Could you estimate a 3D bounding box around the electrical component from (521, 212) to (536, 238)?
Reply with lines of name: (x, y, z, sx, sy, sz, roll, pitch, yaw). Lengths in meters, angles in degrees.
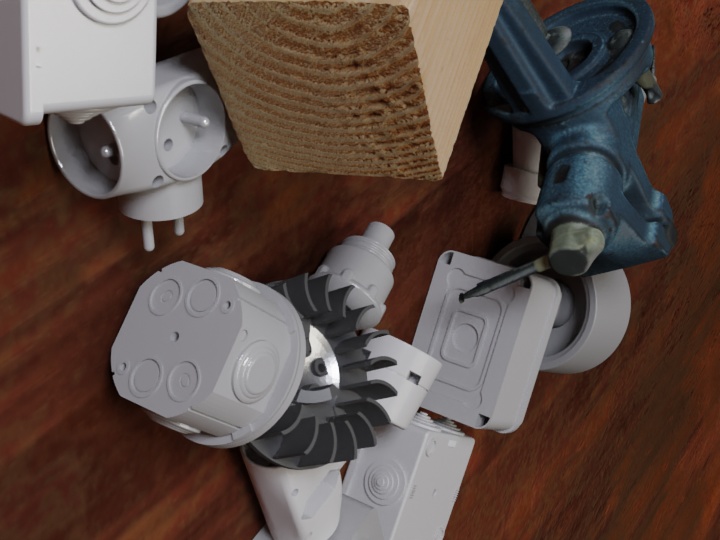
electrical component: (0.168, -0.014, 0.888, 0.099, 0.064, 0.099, -9, 100, -62)

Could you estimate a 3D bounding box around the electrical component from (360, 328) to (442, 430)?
electrical component: (0.017, 0.068, 0.674, 0.047, 0.055, 0.055, -64, 149, -8)

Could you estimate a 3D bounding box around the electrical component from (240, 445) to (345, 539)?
electrical component: (-0.030, 0.110, 0.629, 0.079, 0.043, 0.077, -48, 142, -35)

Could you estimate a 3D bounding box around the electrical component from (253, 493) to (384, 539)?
electrical component: (-0.021, 0.218, 0.681, 0.089, 0.062, 0.150, -48, 142, -35)

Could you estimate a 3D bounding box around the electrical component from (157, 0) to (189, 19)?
electrical component: (-0.091, -0.123, 0.405, 0.055, 0.047, 0.055, -33, 132, -47)

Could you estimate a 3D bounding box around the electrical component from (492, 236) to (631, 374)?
electrical component: (0.138, 0.025, 0.799, 0.060, 0.108, 0.108, 3, 103, -52)

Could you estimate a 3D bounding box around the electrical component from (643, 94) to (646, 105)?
electrical component: (0.180, -0.126, 0.827, 0.061, 0.062, 0.096, 25, 84, -59)

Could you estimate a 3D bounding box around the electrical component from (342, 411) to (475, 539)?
electrical component: (0.032, 0.146, 0.742, 0.100, 0.048, 0.099, 23, 86, -59)

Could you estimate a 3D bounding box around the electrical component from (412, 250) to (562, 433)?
electrical component: (0.085, 0.050, 0.751, 0.057, 0.078, 0.113, 16, 92, -57)

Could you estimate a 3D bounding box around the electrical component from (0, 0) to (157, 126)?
electrical component: (-0.107, -0.100, 0.345, 0.048, 0.100, 0.099, -14, 118, -42)

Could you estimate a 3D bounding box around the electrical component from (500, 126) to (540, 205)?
electrical component: (0.128, -0.078, 0.786, 0.045, 0.045, 0.055, -12, 116, -56)

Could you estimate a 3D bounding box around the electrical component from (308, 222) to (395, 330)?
electrical component: (0.000, 0.000, 0.622, 0.062, 0.048, 0.048, -61, 148, -31)

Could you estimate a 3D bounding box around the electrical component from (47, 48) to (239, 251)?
electrical component: (-0.086, -0.047, 0.457, 0.077, 0.044, 0.079, -34, 133, -46)

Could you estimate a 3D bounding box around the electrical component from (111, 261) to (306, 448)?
electrical component: (-0.070, 0.038, 0.494, 0.051, 0.080, 0.080, 35, 75, -53)
